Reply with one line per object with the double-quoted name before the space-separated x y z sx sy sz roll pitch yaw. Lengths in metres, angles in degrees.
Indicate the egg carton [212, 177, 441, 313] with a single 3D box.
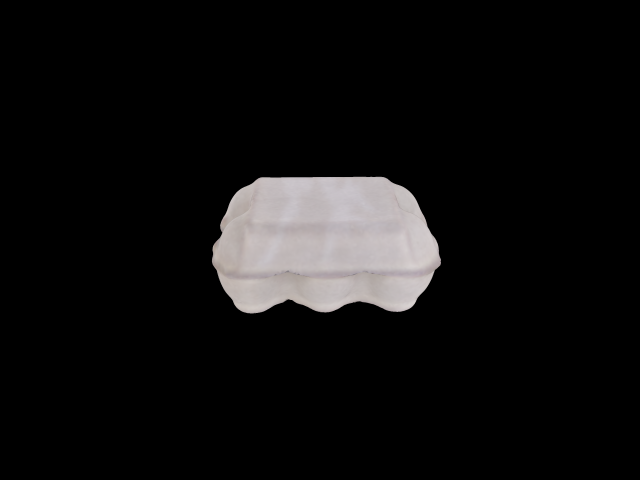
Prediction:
"egg carton" 0.004 0.001 0.400 0.150 0.069 0.107 -1 28 -2
